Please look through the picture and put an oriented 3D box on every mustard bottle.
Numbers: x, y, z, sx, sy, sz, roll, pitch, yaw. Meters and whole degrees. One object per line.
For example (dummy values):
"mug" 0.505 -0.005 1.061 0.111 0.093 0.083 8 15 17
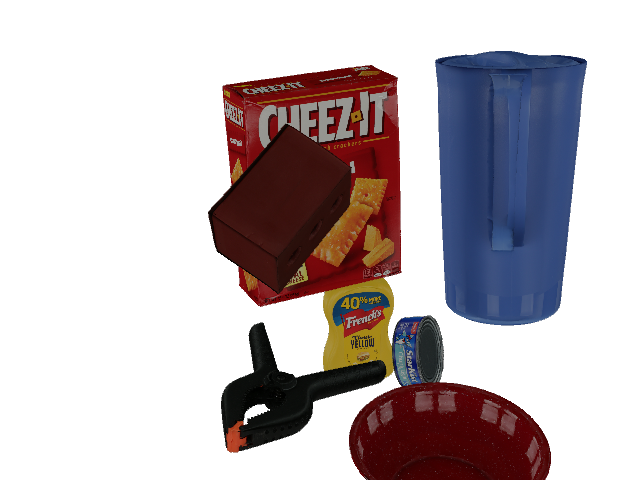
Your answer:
"mustard bottle" 0.052 0.098 1.446 0.096 0.192 0.058 -4 21 -10

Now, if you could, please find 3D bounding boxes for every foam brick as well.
"foam brick" -0.023 -0.019 0.645 0.051 0.078 0.053 32 -22 16

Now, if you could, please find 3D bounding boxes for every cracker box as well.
"cracker box" -0.004 -0.055 1.067 0.164 0.214 0.072 -11 23 -21

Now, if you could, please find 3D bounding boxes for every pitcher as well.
"pitcher" 0.168 -0.048 0.971 0.149 0.243 0.145 -11 18 -34

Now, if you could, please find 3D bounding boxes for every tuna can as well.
"tuna can" 0.113 0.130 1.237 0.034 0.086 0.086 -5 -2 26

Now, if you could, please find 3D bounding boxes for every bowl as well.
"bowl" 0.103 0.185 0.869 0.162 0.055 0.162 1 30 -1

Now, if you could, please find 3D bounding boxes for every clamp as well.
"clamp" -0.031 0.156 1.108 0.165 0.036 0.209 11 27 15
